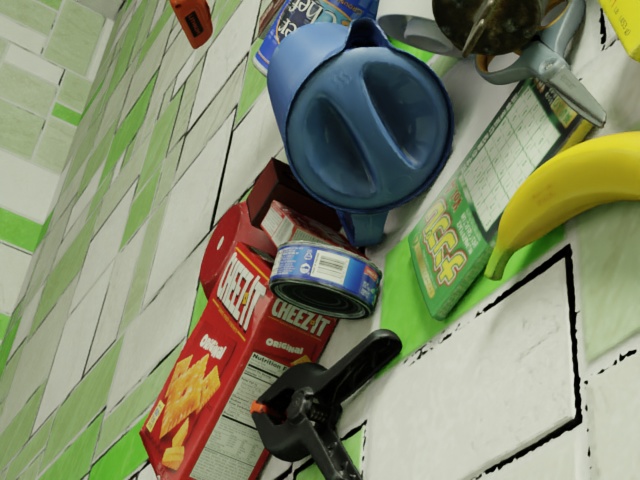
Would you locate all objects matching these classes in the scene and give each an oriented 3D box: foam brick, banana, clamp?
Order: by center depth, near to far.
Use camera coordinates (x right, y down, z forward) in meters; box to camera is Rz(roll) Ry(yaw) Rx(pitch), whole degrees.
[{"bbox_3d":[0.159,-0.025,0.595,0.198,0.037,0.069,154,119,-62],"label":"banana"},{"bbox_3d":[-0.004,0.138,0.802,0.172,0.039,0.120,-30,35,53],"label":"clamp"},{"bbox_3d":[-0.021,-0.030,0.981,0.051,0.078,0.053,-56,23,20],"label":"foam brick"}]

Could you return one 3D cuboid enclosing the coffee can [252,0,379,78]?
[{"bbox_3d":[0.008,-0.217,1.084,0.140,0.102,0.103,-58,21,18],"label":"coffee can"}]

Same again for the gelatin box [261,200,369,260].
[{"bbox_3d":[-0.006,0.001,0.913,0.030,0.073,0.089,-61,20,7],"label":"gelatin box"}]

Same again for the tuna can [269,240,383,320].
[{"bbox_3d":[0.004,0.033,0.834,0.086,0.086,0.033,-22,48,62],"label":"tuna can"}]

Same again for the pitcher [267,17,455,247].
[{"bbox_3d":[0.020,-0.109,0.922,0.149,0.145,0.243,-49,19,8],"label":"pitcher"}]

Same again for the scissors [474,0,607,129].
[{"bbox_3d":[0.161,-0.124,0.691,0.096,0.016,0.202,-48,23,0],"label":"scissors"}]

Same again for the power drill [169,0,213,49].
[{"bbox_3d":[-0.073,-0.284,1.201,0.187,0.184,0.057,-23,64,2],"label":"power drill"}]

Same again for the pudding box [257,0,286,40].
[{"bbox_3d":[-0.004,-0.249,1.171,0.114,0.090,0.039,-45,29,42],"label":"pudding box"}]

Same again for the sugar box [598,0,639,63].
[{"bbox_3d":[0.229,-0.178,0.576,0.176,0.048,0.093,-54,23,31],"label":"sugar box"}]

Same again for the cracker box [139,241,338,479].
[{"bbox_3d":[-0.079,0.122,0.957,0.214,0.072,0.164,-63,21,3],"label":"cracker box"}]

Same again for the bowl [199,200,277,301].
[{"bbox_3d":[-0.080,0.015,1.109,0.162,0.055,0.162,-51,24,33],"label":"bowl"}]
